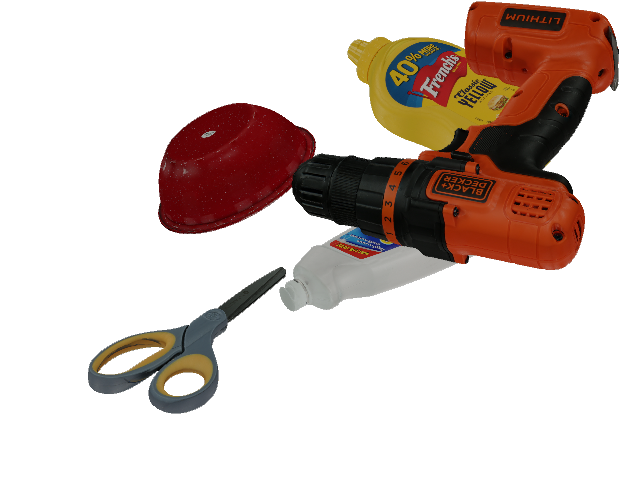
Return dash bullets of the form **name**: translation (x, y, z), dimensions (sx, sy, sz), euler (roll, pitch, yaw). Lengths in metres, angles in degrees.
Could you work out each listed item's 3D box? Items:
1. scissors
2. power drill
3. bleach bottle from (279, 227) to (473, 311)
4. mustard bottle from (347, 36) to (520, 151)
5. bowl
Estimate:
- **scissors**: translation (-0.071, 0.070, 0.767), dimensions (0.201, 0.016, 0.096), euler (-23, 38, -38)
- **power drill**: translation (0.094, -0.069, 0.668), dimensions (0.185, 0.187, 0.057), euler (14, -33, 27)
- **bleach bottle**: translation (0.072, 0.017, 1.175), dimensions (0.250, 0.068, 0.103), euler (-26, 42, -24)
- **mustard bottle**: translation (0.098, -0.114, 0.852), dimensions (0.192, 0.058, 0.096), euler (34, 62, 29)
- **bowl**: translation (-0.088, -0.077, 0.971), dimensions (0.162, 0.055, 0.162), euler (-21, 31, 13)
